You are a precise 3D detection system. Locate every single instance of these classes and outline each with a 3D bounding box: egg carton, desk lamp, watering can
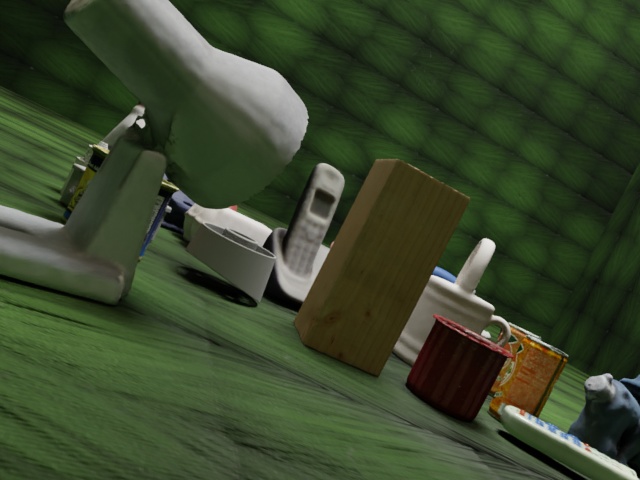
[{"bbox_3d":[-0.126,-0.003,0.844,0.151,0.069,0.107,25,3,-29],"label":"egg carton"},{"bbox_3d":[-0.132,-0.067,0.414,0.204,0.213,0.117,24,3,-43],"label":"desk lamp"},{"bbox_3d":[0.175,0.082,0.773,0.173,0.194,0.101,26,2,-11],"label":"watering can"}]

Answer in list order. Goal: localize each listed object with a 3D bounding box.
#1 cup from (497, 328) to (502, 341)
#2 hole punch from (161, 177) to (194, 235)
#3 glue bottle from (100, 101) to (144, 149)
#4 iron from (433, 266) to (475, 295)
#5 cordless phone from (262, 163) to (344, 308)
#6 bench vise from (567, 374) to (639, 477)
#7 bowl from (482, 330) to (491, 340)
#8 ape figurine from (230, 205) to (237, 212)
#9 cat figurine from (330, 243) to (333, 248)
[{"bbox_3d":[0.342,0.211,0.999,0.091,0.095,0.118,27,2,16],"label":"cup"},{"bbox_3d":[-0.228,-0.068,0.885,0.109,0.091,0.100,24,3,-45],"label":"hole punch"},{"bbox_3d":[-0.286,-0.142,0.848,0.078,0.173,0.037,27,2,12],"label":"glue bottle"},{"bbox_3d":[0.244,0.128,1.180,0.258,0.141,0.118,26,2,-7],"label":"iron"},{"bbox_3d":[0.007,0.003,0.765,0.148,0.185,0.093,25,3,-42],"label":"cordless phone"},{"bbox_3d":[0.429,0.197,0.719,0.208,0.220,0.121,24,3,-43],"label":"bench vise"},{"bbox_3d":[0.182,0.145,0.924,0.167,0.075,0.167,27,2,-1],"label":"bowl"},{"bbox_3d":[-0.181,-0.053,1.052,0.076,0.092,0.078,27,2,14],"label":"ape figurine"},{"bbox_3d":[0.063,0.049,1.198,0.127,0.118,0.067,28,3,30],"label":"cat figurine"}]
